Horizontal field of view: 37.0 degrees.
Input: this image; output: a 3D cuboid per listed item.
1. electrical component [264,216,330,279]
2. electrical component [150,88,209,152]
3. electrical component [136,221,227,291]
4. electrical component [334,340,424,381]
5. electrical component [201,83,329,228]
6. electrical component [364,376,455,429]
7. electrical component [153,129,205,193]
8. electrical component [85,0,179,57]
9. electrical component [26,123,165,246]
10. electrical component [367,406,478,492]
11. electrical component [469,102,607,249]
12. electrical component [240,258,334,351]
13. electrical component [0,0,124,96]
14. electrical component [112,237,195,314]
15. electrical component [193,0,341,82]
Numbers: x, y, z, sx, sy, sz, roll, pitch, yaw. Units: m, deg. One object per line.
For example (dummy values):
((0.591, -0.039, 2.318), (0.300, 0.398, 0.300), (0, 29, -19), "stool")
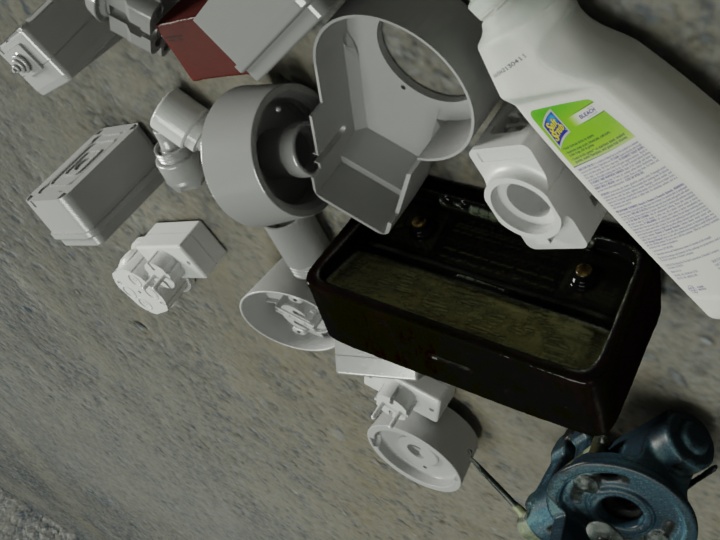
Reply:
((-0.050, -0.023, 0.950), (0.043, 0.043, 0.081), (11, 144, 38), "electrical component")
((-0.139, -0.119, 0.903), (0.078, 0.040, 0.040), (35, 152, 0), "electrical component")
((-0.193, -0.007, 1.095), (0.083, 0.075, 0.047), (0, 136, 47), "electrical component")
((0.023, 0.056, 0.982), (0.083, 0.047, 0.075), (2, 102, 27), "electrical component")
((-0.057, -0.087, 0.797), (0.060, 0.108, 0.108), (-2, 135, 41), "electrical component")
((0.039, 0.118, 1.033), (0.083, 0.075, 0.047), (27, 151, 16), "electrical component")
((-0.161, -0.103, 0.949), (0.043, 0.043, 0.062), (12, 143, 36), "electrical component")
((-0.163, -0.200, 0.787), (0.057, 0.058, 0.078), (29, 152, 6), "electrical component")
((-0.241, -0.078, 1.000), (0.078, 0.113, 0.057), (1, 134, 47), "electrical component")
((0.069, 0.169, 1.095), (0.108, 0.060, 0.108), (26, 151, 16), "electrical component")
((0.118, -0.059, 0.698), (0.050, 0.055, 0.089), (0, 136, 48), "electrical component")
((-0.056, 0.035, 1.022), (0.099, 0.064, 0.099), (27, 151, 16), "electrical component")
((-0.237, -0.181, 0.853), (0.061, 0.096, 0.062), (47, 150, -24), "electrical component")
((-0.226, 0.006, 1.178), (0.080, 0.051, 0.080), (27, 151, 16), "electrical component")
((-0.045, -0.176, 0.672), (0.057, 0.078, 0.113), (45, 151, -11), "electrical component")
